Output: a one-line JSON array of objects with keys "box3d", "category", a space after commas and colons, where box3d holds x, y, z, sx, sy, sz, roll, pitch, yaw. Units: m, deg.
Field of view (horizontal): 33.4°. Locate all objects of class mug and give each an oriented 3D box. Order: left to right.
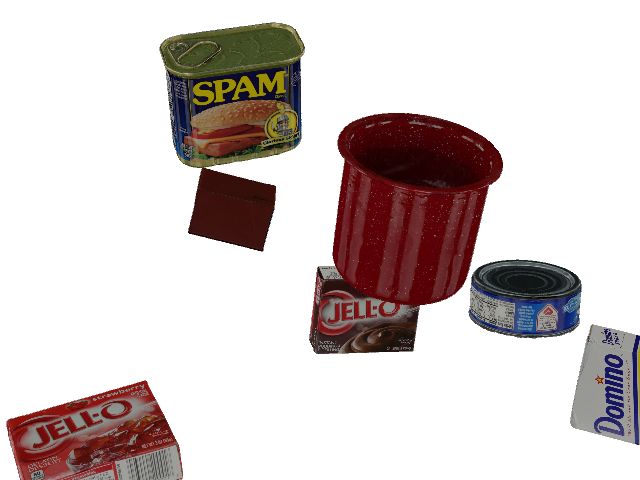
[{"box3d": [0.058, -0.022, 0.623, 0.093, 0.081, 0.117, 25, 36, 25], "category": "mug"}]

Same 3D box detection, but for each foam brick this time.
[{"box3d": [-0.087, -0.030, 1.050, 0.078, 0.051, 0.053, 14, 27, -7], "category": "foam brick"}]

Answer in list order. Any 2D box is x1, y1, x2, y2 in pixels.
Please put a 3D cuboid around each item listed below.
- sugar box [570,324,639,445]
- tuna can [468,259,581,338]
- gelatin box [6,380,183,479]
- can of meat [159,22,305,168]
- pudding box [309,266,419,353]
[{"box3d": [0.317, 0.142, 0.946, 0.176, 0.093, 0.048, 11, 23, 15], "category": "sugar box"}, {"box3d": [0.159, 0.044, 0.831, 0.086, 0.034, 0.086, 0, 19, 0], "category": "tuna can"}, {"box3d": [-0.134, 0.122, 0.627, 0.089, 0.030, 0.073, -14, 27, -19], "category": "gelatin box"}, {"box3d": [-0.063, -0.107, 0.790, 0.102, 0.084, 0.057, -10, 41, -12], "category": "can of meat"}, {"box3d": [0.048, 0.074, 1.142, 0.113, 0.090, 0.039, -1, 27, -13], "category": "pudding box"}]
